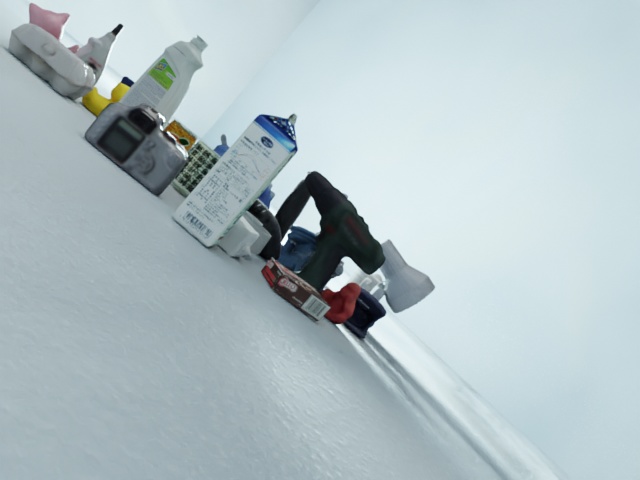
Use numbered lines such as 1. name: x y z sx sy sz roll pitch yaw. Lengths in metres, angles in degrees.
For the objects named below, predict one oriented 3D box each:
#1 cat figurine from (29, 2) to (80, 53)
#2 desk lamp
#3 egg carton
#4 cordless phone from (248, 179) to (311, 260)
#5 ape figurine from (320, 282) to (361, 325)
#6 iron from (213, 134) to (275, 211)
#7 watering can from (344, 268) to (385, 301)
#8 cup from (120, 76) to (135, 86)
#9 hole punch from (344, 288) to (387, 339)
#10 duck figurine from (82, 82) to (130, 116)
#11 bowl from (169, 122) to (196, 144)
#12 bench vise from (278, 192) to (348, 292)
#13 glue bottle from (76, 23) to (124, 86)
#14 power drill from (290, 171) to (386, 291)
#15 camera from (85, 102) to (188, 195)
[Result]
1. cat figurine: -0.528 -0.397 1.123 0.127 0.117 0.067 42 2 8
2. desk lamp: 0.143 0.117 1.393 0.203 0.213 0.118 41 2 -1
3. egg carton: -0.489 -0.327 1.050 0.150 0.069 0.107 41 2 -7
4. cordless phone: -0.090 -0.061 1.210 0.094 0.185 0.147 40 2 -39
5. ape figurine: 0.044 0.121 1.147 0.077 0.092 0.076 43 2 39
6. iron: -0.188 -0.124 1.346 0.259 0.141 0.118 40 2 -32
7. watering can: 0.131 0.114 1.522 0.101 0.194 0.172 41 2 -10
8. cup: -0.433 -0.306 1.302 0.092 0.095 0.117 40 2 -36
9. hole punch: 0.082 0.150 1.273 0.109 0.091 0.101 41 2 -5
10. duck figurine: -0.418 -0.281 1.160 0.105 0.086 0.077 40 2 -39
11. bowl: -0.354 -0.226 1.372 0.167 0.074 0.167 41 2 -1
12. bench vise: 0.017 0.009 1.234 0.206 0.219 0.122 43 2 38
13. glue bottle: -0.471 -0.387 1.199 0.037 0.173 0.078 42 2 26
14. power drill: 0.003 0.009 1.114 0.229 0.208 0.076 41 2 2
15. camera: -0.280 -0.159 0.921 0.143 0.100 0.136 41 2 -16
